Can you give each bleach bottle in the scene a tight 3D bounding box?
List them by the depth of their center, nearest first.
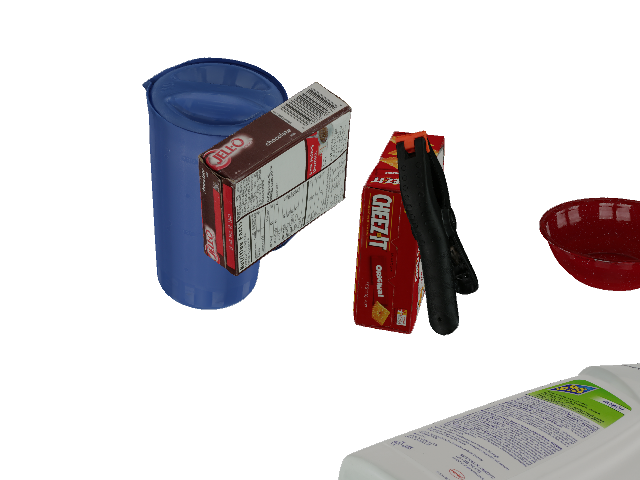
[{"bbox_3d":[0.135,0.120,0.589,0.250,0.068,0.103,-14,24,-33],"label":"bleach bottle"}]

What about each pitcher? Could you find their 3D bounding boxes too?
[{"bbox_3d":[-0.099,-0.045,1.066,0.144,0.243,0.149,-6,42,-16],"label":"pitcher"}]

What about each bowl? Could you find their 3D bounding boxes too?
[{"bbox_3d":[0.318,0.009,1.159,0.162,0.055,0.162,-2,27,1],"label":"bowl"}]

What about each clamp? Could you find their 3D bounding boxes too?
[{"bbox_3d":[0.097,-0.005,0.919,0.039,0.171,0.120,-17,19,16],"label":"clamp"}]

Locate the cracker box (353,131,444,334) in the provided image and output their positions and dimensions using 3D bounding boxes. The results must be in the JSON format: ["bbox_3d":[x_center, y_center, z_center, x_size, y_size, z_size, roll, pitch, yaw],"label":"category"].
[{"bbox_3d":[0.091,-0.016,1.206,0.072,0.164,0.213,7,22,11],"label":"cracker box"}]

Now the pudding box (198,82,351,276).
[{"bbox_3d":[-0.030,-0.041,0.721,0.113,0.090,0.039,-34,57,-30],"label":"pudding box"}]
